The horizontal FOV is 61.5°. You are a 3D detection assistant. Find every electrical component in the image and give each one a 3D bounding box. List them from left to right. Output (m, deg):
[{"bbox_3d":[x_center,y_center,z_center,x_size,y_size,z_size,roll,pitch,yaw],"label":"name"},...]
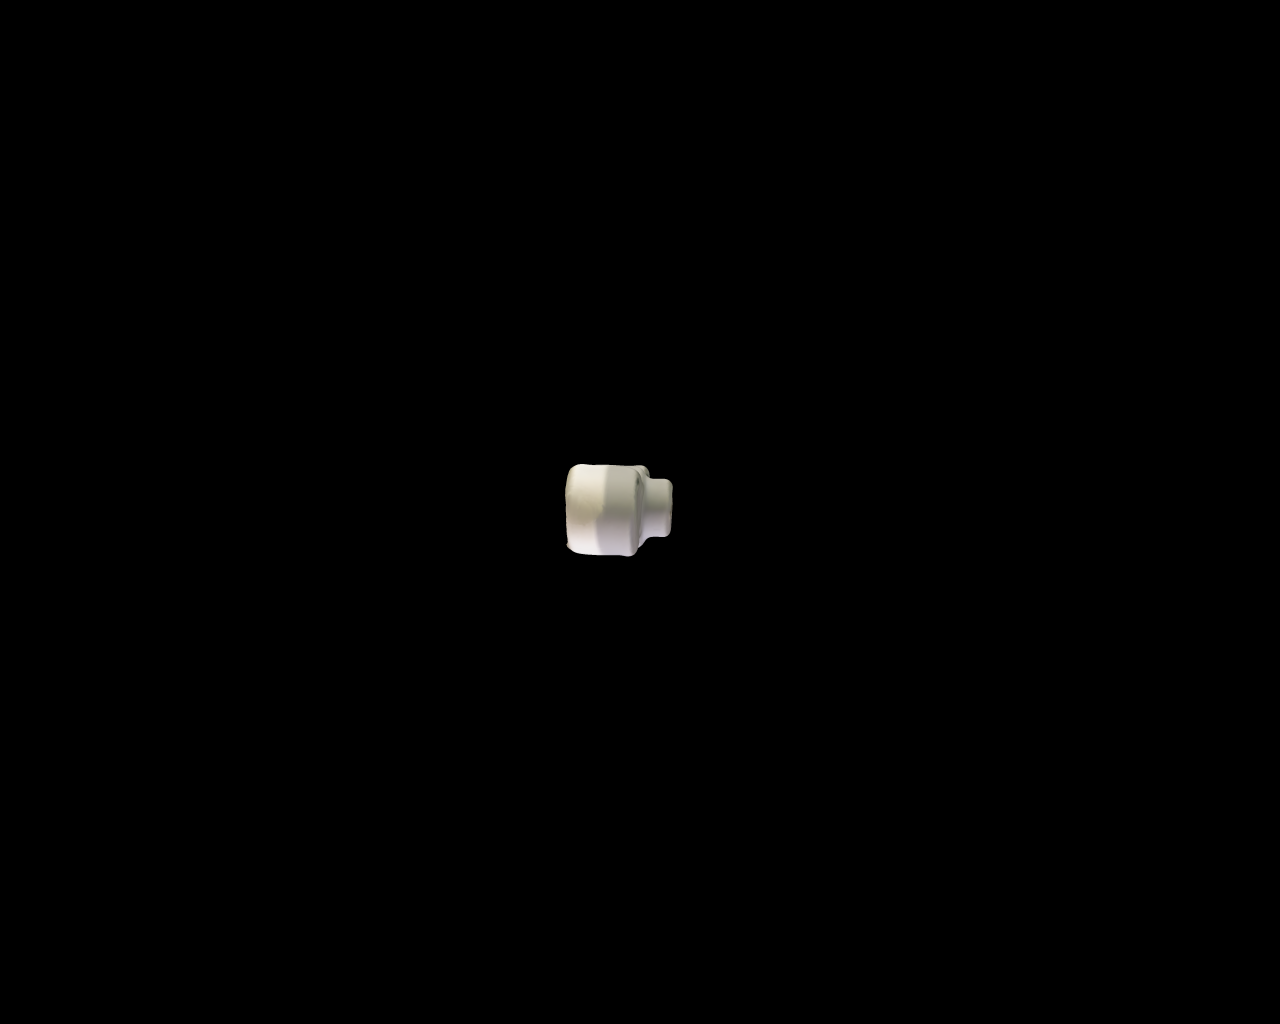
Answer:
[{"bbox_3d":[0.001,-0.003,0.650,0.074,0.052,0.138,0,2,4],"label":"electrical component"}]
